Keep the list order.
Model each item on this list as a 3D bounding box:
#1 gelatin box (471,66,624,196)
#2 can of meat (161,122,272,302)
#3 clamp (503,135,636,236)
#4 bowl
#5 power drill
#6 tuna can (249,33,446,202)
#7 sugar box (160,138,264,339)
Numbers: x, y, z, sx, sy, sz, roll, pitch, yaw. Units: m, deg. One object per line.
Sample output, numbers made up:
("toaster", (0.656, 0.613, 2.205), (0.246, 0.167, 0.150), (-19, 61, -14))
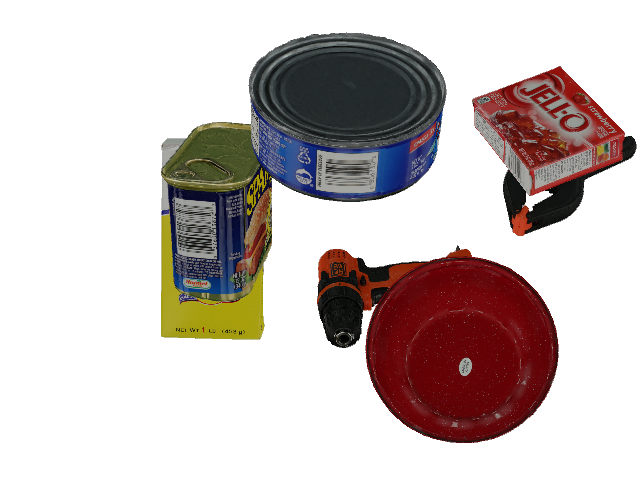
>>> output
("gelatin box", (0.159, -0.079, 0.753), (0.073, 0.030, 0.089), (-21, 46, -8))
("can of meat", (-0.063, -0.020, 0.696), (0.057, 0.084, 0.102), (6, 27, 9))
("clamp", (0.230, -0.076, 1.089), (0.120, 0.039, 0.171), (29, 55, 30))
("bowl", (0.116, 0.096, 0.875), (0.162, 0.162, 0.055), (0, 7, 6))
("power drill", (0.089, 0.062, 1.223), (0.187, 0.057, 0.184), (-1, 28, -2))
("tuna can", (0.011, -0.055, 0.472), (0.086, 0.034, 0.086), (1, 42, -1))
("sugar box", (-0.095, -0.001, 0.955), (0.093, 0.176, 0.048), (1, 13, -1))
